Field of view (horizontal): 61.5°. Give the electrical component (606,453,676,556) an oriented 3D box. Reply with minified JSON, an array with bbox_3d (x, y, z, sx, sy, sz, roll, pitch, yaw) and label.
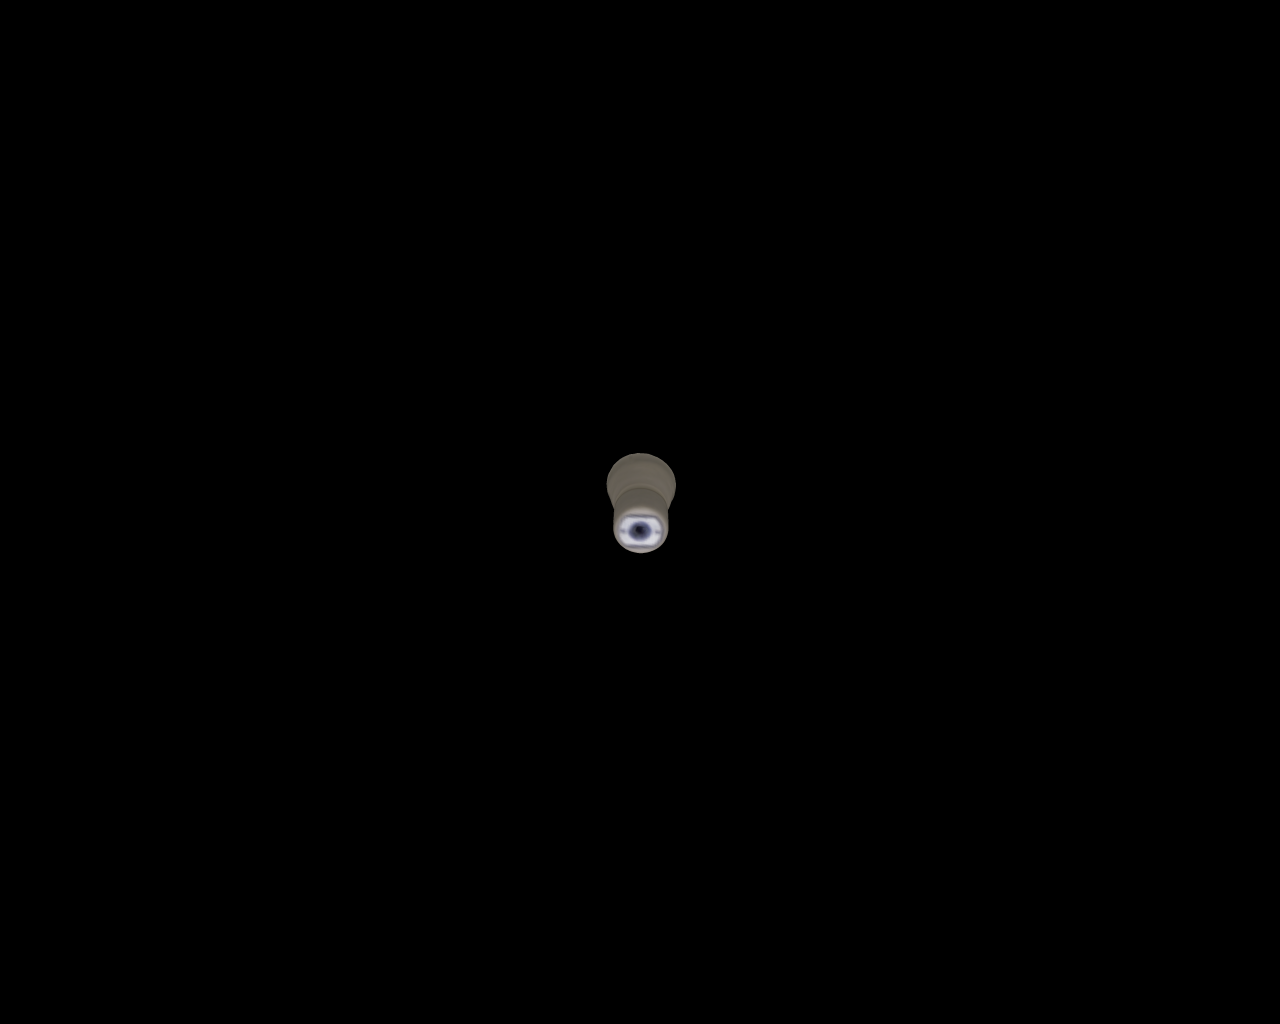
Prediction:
[{"bbox_3d":[0.001,-0.003,0.650,0.044,0.044,0.065,0,29,0],"label":"electrical component"}]
